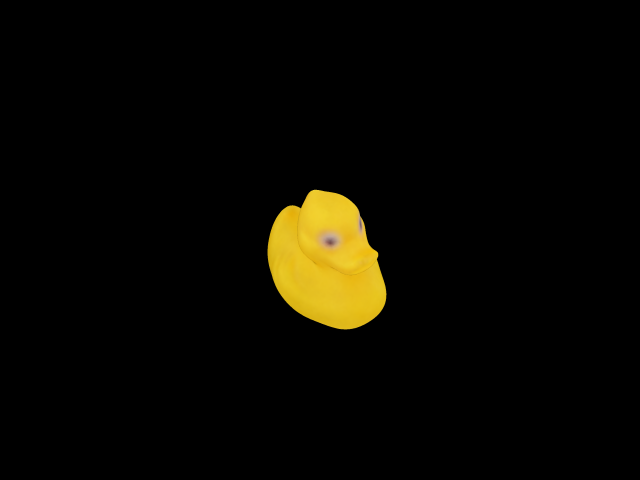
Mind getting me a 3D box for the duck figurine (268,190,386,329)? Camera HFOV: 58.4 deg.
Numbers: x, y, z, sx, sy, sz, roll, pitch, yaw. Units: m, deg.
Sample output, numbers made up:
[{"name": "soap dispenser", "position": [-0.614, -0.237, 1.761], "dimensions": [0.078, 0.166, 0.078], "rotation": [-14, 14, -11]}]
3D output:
[{"name": "duck figurine", "position": [0.004, 0.001, 0.400], "dimensions": [0.078, 0.086, 0.104], "rotation": [-29, 54, -24]}]
